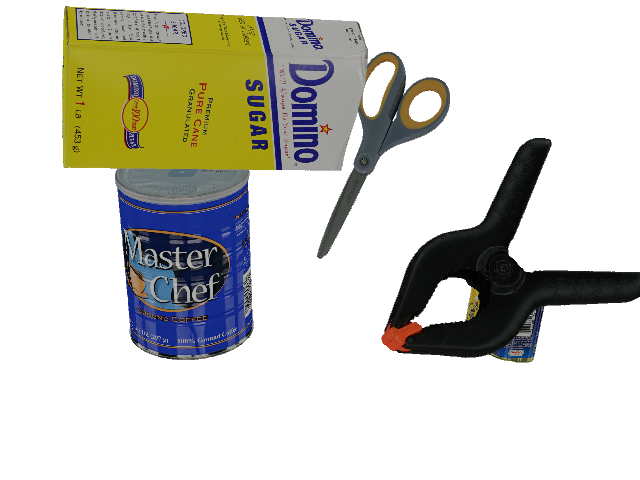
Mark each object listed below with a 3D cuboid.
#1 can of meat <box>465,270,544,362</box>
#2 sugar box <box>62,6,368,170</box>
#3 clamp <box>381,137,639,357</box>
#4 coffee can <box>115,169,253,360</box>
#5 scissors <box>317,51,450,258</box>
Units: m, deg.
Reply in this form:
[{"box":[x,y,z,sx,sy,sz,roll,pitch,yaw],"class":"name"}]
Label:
[{"box":[0.202,0.078,1.174,0.057,0.084,0.102,3,15,-20],"class":"can of meat"},{"box":[-0.065,-0.088,0.643,0.176,0.048,0.093,1,-44,-13],"class":"sugar box"},{"box":[0.119,0.026,0.663,0.171,0.120,0.039,-40,-13,-14],"class":"clamp"},{"box":[-0.106,0.009,0.847,0.103,0.140,0.103,0,26,0],"class":"coffee can"},{"box":[0.061,-0.075,0.970,0.096,0.202,0.016,8,-11,11],"class":"scissors"}]
